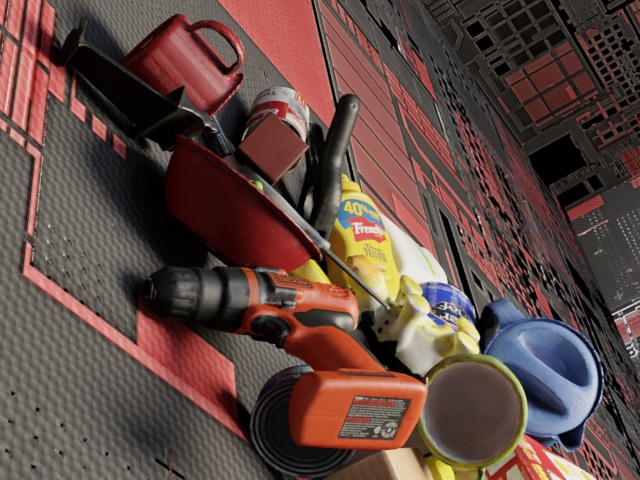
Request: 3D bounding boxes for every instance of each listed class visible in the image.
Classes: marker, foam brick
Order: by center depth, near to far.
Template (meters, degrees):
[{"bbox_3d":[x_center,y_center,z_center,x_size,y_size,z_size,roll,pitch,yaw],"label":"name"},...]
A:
[{"bbox_3d":[-0.113,-0.120,1.073,0.121,0.020,0.020,64,18,10],"label":"marker"},{"bbox_3d":[-0.051,-0.089,1.077,0.053,0.051,0.078,44,-8,-4],"label":"foam brick"}]

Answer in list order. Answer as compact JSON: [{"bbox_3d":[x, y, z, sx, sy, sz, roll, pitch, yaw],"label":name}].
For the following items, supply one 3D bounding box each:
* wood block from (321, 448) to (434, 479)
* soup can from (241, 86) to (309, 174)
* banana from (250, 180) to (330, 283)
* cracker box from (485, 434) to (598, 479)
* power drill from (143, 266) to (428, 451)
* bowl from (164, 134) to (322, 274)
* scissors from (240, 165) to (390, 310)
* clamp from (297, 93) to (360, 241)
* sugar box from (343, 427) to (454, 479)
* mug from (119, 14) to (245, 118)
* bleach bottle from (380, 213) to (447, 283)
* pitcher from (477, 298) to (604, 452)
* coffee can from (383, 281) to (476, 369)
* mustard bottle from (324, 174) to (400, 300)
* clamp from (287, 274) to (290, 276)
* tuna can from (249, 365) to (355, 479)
[{"bbox_3d":[0.070,0.278,0.844,0.090,0.090,0.206,23,41,-64],"label":"wood block"},{"bbox_3d":[-0.048,-0.122,1.175,0.068,0.069,0.102,53,19,-21],"label":"soup can"},{"bbox_3d":[-0.040,0.004,1.031,0.070,0.037,0.197,46,-6,48],"label":"banana"},{"bbox_3d":[0.256,0.296,1.093,0.213,0.072,0.164,34,17,-33],"label":"cracker box"},{"bbox_3d":[-0.022,0.077,0.783,0.184,0.057,0.188,7,23,-32],"label":"power drill"},{"bbox_3d":[-0.076,-0.015,0.889,0.162,0.055,0.162,38,-8,6],"label":"bowl"},{"bbox_3d":[-0.007,0.001,1.067,0.202,0.016,0.096,45,-6,4],"label":"scissors"},{"bbox_3d":[0.007,-0.076,1.171,0.039,0.120,0.171,8,68,-17],"label":"clamp"},{"bbox_3d":[0.075,0.227,0.930,0.048,0.093,0.176,27,38,-62],"label":"sugar box"},{"bbox_3d":[-0.120,-0.154,0.957,0.081,0.117,0.093,48,34,-19],"label":"mug"},{"bbox_3d":[0.113,0.041,1.374,0.250,0.068,0.102,29,33,-62],"label":"bleach bottle"},{"bbox_3d":[0.233,0.180,1.254,0.243,0.145,0.149,93,18,-67],"label":"pitcher"},{"bbox_3d":[0.127,0.122,1.219,0.103,0.103,0.140,56,18,-14],"label":"coffee can"},{"bbox_3d":[0.041,0.003,1.216,0.096,0.058,0.191,17,45,-36],"label":"mustard bottle"},{"bbox_3d":[0.016,0.114,1.036,0.209,0.036,0.165,39,21,-56],"label":"clamp"},{"bbox_3d":[-0.011,0.142,0.840,0.086,0.086,0.033,56,17,-13],"label":"tuna can"}]
